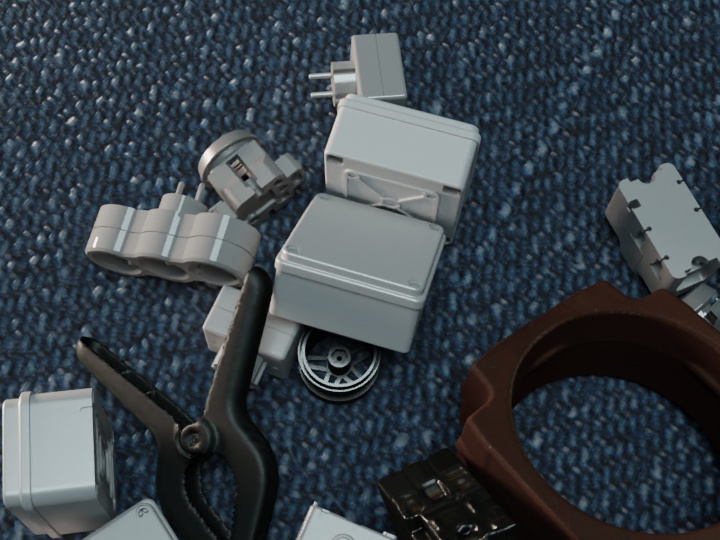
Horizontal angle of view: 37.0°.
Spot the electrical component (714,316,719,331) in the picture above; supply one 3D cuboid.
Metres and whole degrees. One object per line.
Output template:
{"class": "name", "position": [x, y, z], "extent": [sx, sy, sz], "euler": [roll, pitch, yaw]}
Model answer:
{"class": "electrical component", "position": [0.313, 0.086, 0.761], "extent": [0.052, 0.074, 0.138], "euler": [-32, 92, -17]}

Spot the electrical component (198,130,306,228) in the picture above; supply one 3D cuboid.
{"class": "electrical component", "position": [-0.092, -0.073, 0.854], "extent": [0.078, 0.058, 0.057], "euler": [-39, 72, -5]}

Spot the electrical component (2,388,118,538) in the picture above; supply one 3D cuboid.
{"class": "electrical component", "position": [-0.202, 0.133, 0.731], "extent": [0.057, 0.113, 0.078], "euler": [-5, 66, -7]}

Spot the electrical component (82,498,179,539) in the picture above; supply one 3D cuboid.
{"class": "electrical component", "position": [-0.156, 0.230, 0.719], "extent": [0.109, 0.056, 0.108], "euler": [-32, 71, -15]}

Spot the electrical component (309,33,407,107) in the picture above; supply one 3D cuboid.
{"class": "electrical component", "position": [-0.004, -0.156, 0.899], "extent": [0.077, 0.047, 0.065], "euler": [-5, 65, -5]}

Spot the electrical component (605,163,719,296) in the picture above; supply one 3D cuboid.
{"class": "electrical component", "position": [0.238, -0.027, 0.843], "extent": [0.050, 0.055, 0.089], "euler": [-21, 69, -10]}

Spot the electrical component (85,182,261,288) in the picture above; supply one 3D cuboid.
{"class": "electrical component", "position": [-0.138, -0.034, 0.820], "extent": [0.138, 0.052, 0.073], "euler": [6, 69, 24]}

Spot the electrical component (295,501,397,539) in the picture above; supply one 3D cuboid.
{"class": "electrical component", "position": [-0.015, 0.200, 0.714], "extent": [0.062, 0.096, 0.061], "euler": [21, 67, 8]}

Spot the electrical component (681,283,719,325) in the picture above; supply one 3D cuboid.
{"class": "electrical component", "position": [0.264, 0.043, 0.819], "extent": [0.066, 0.048, 0.055], "euler": [-38, 80, -16]}

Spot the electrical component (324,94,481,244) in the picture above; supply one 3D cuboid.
{"class": "electrical component", "position": [0.031, -0.075, 0.831], "extent": [0.109, 0.108, 0.056], "euler": [16, 69, 6]}

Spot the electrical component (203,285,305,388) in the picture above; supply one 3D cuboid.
{"class": "electrical component", "position": [-0.086, 0.063, 0.800], "extent": [0.066, 0.047, 0.076], "euler": [21, 66, 8]}

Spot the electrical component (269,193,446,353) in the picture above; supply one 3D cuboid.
{"class": "electrical component", "position": [0.000, 0.000, 0.800], "extent": [0.109, 0.056, 0.108], "euler": [16, 31, 5]}
